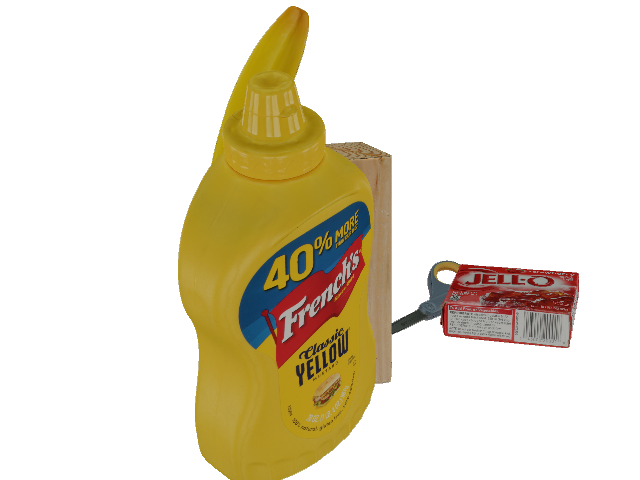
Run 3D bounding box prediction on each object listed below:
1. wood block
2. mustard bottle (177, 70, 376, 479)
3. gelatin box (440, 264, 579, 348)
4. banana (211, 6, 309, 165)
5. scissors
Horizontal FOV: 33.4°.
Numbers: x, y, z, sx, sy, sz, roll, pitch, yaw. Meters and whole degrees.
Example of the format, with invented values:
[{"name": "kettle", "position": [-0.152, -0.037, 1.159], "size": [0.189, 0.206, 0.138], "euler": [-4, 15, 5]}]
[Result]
[{"name": "wood block", "position": [0.010, 0.021, 0.963], "size": [0.090, 0.206, 0.091], "euler": [-5, 14, -15]}, {"name": "mustard bottle", "position": [-0.017, 0.015, 0.464], "size": [0.096, 0.192, 0.058], "euler": [-32, 46, -33]}, {"name": "gelatin box", "position": [0.135, 0.044, 0.757], "size": [0.089, 0.030, 0.073], "euler": [5, 21, 17]}, {"name": "banana", "position": [-0.040, -0.061, 0.691], "size": [0.070, 0.197, 0.037], "euler": [-20, -37, 39]}, {"name": "scissors", "position": [0.112, 0.063, 1.166], "size": [0.201, 0.016, 0.096], "euler": [-8, 41, -31]}]
